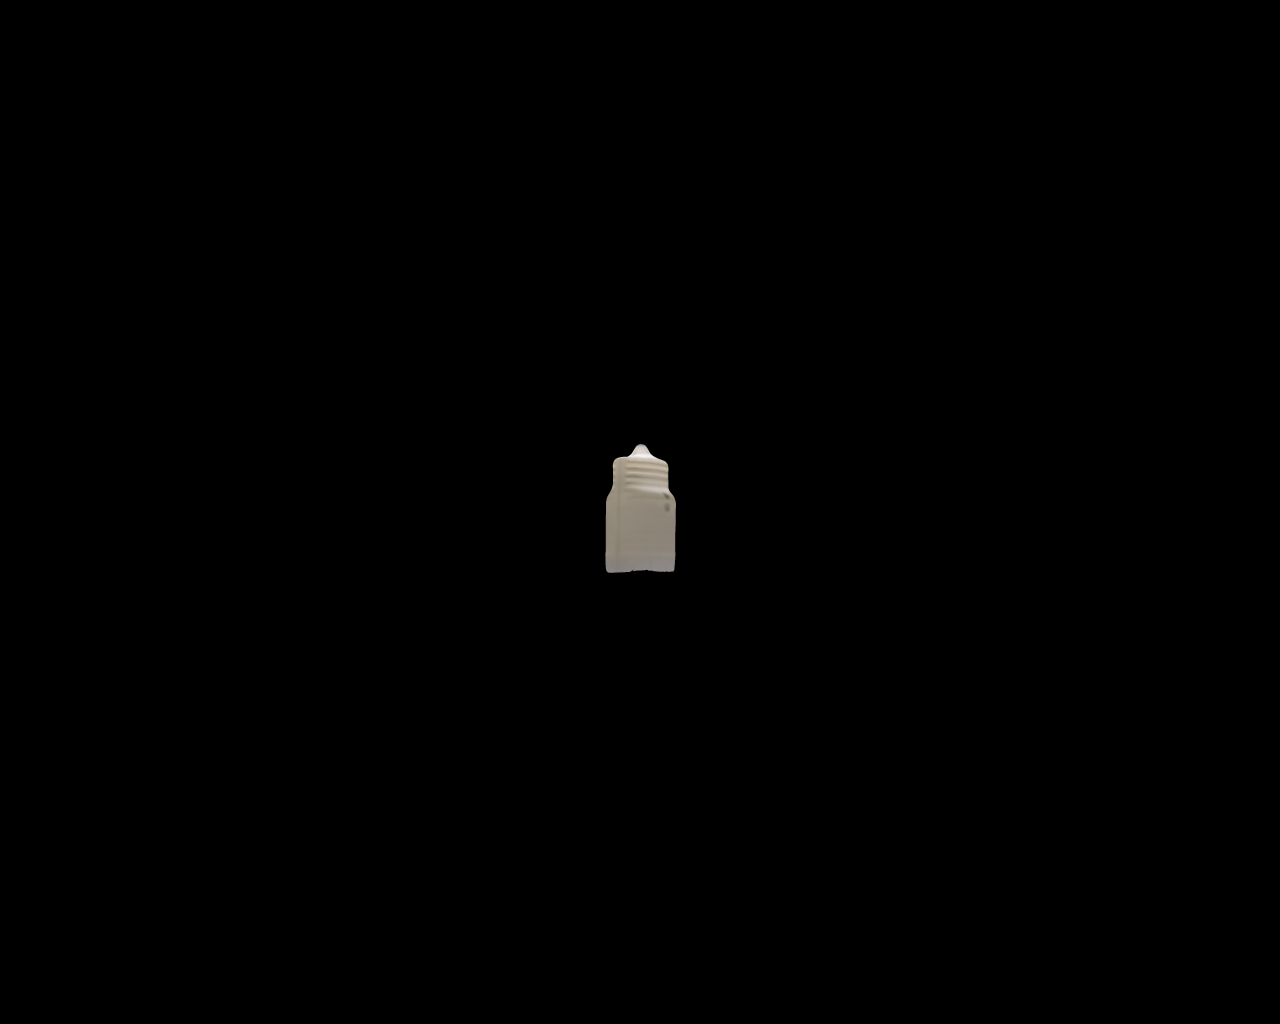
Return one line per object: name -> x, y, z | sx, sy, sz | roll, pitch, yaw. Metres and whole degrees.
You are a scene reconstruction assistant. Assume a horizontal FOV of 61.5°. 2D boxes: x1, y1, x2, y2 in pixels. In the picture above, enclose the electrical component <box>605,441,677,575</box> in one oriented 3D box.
electrical component -> 0.001, -0.003, 0.650 | 0.043, 0.081, 0.043 | 0, -4, 0
